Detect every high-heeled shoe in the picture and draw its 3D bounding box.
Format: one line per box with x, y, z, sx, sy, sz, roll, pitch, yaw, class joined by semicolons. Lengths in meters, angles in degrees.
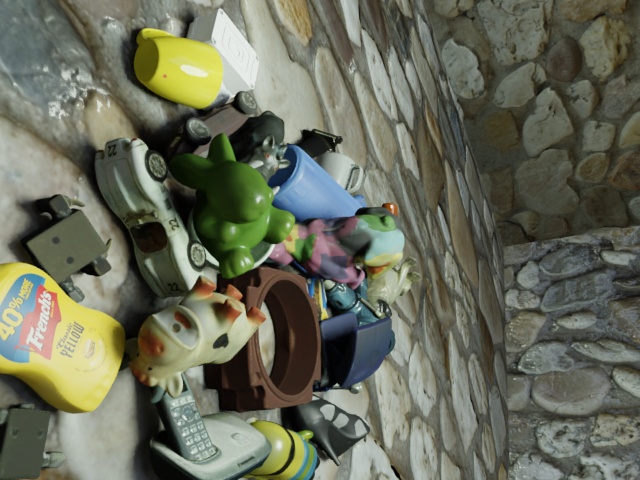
0.011;0.313;0.960;0.145;0.086;0.248;54;6;11;high-heeled shoe

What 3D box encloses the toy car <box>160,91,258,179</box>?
-0.158;-0.151;0.743;0.053;0.089;0.202;50;35;-9;toy car

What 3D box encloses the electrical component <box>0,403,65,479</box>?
-0.267;0.178;0.477;0.094;0.021;0.063;36;49;-53;electrical component

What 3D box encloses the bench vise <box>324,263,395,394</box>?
0.068;0.177;1.044;0.223;0.129;0.241;57;29;-33;bench vise

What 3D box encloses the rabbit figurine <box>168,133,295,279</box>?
-0.100;-0.053;0.653;0.121;0.170;0.159;-32;85;-19;rabbit figurine

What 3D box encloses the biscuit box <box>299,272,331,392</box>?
-0.019;0.159;0.934;0.059;0.063;0.202;-13;92;-62;biscuit box

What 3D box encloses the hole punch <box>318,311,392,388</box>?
0.064;0.184;0.905;0.142;0.092;0.115;-9;92;-52;hole punch

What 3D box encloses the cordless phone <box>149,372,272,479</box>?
-0.150;0.209;0.654;0.146;0.089;0.184;5;57;-63;cordless phone

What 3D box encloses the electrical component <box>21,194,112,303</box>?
-0.255;0.003;0.548;0.078;0.045;0.102;-46;123;-25;electrical component

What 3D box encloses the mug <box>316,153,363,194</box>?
0.034;-0.114;1.103;0.080;0.110;0.107;39;60;-59;mug

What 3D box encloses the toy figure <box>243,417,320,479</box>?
-0.055;0.307;0.776;0.180;0.089;0.082;46;34;-45;toy figure

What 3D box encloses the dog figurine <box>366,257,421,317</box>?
0.144;0.135;1.257;0.190;0.121;0.172;-62;150;-21;dog figurine

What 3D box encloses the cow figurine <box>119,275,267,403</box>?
-0.144;0.109;0.609;0.127;0.086;0.195;-54;166;-1;cow figurine

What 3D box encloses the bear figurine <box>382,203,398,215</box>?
0.087;-0.035;1.164;0.195;0.120;0.132;28;52;-51;bear figurine

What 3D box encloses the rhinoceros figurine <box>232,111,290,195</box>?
-0.096;-0.127;0.834;0.190;0.112;0.073;-82;152;-48;rhinoceros figurine

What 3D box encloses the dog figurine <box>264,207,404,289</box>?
-0.002;-0.003;0.847;0.219;0.191;0.108;17;58;-30;dog figurine

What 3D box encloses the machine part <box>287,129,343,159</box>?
-0.016;-0.188;1.068;0.139;0.084;0.039;-43;152;-50;machine part

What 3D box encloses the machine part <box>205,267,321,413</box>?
-0.077;0.146;0.799;0.201;0.087;0.201;22;63;-60;machine part

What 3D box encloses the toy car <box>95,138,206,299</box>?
-0.198;-0.022;0.631;0.201;0.074;0.056;69;28;-20;toy car
